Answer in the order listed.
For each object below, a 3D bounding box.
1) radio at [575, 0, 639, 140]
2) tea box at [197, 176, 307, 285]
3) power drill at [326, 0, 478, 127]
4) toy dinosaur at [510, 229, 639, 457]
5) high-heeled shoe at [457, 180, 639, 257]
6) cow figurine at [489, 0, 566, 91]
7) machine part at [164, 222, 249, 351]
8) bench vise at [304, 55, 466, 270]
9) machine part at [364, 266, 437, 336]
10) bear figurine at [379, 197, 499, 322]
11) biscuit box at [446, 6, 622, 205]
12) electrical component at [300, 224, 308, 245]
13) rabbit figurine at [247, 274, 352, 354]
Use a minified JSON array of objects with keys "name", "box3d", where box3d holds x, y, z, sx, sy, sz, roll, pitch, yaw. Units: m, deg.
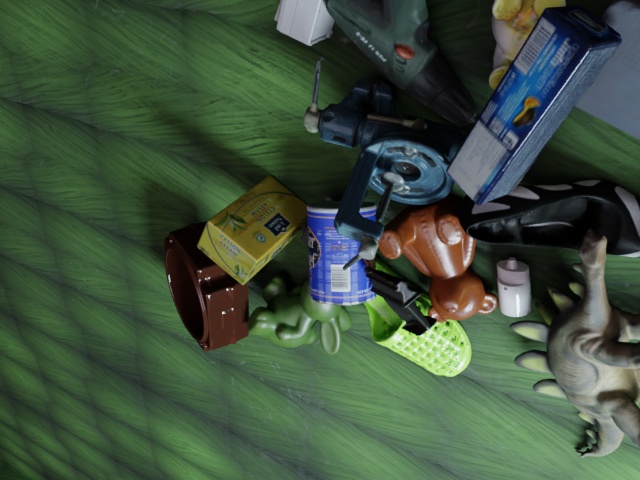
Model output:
[{"name":"radio","box3d":[0.365,-0.148,0.511,0.230,0.073,0.131,33,157,13]},{"name":"tea box","box3d":[-0.099,-0.020,0.844,0.098,0.170,0.068,38,131,4]},{"name":"power drill","box3d":[0.115,-0.245,0.591,0.232,0.086,0.207,41,169,6]},{"name":"toy dinosaur","box3d":[0.360,0.175,0.695,0.199,0.105,0.470,24,144,53]},{"name":"high-heeled shoe","box3d":[0.290,-0.011,0.624,0.249,0.145,0.086,22,129,21]},{"name":"cow figurine","box3d":[0.219,-0.207,0.588,0.068,0.098,0.167,-1,134,14]},{"name":"machine part","box3d":[-0.212,0.086,0.986,0.202,0.087,0.200,43,140,42]},{"name":"bench vise","box3d":[0.067,-0.088,0.654,0.224,0.240,0.128,22,152,-2]},{"name":"machine part","box3d":[0.119,0.090,0.766,0.084,0.039,0.138,15,153,45]},{"name":"bear figurine","box3d":[0.170,0.044,0.748,0.120,0.132,0.195,-11,106,26]},{"name":"biscuit box","box3d":[0.206,-0.128,0.541,0.059,0.063,0.202,53,143,25]},{"name":"electrical component","box3d":[-0.002,-0.003,0.894,0.063,0.021,0.094,35,132,8]},{"name":"rabbit figurine","box3d":[-0.021,0.126,0.922,0.159,0.121,0.170,43,135,-8]}]
